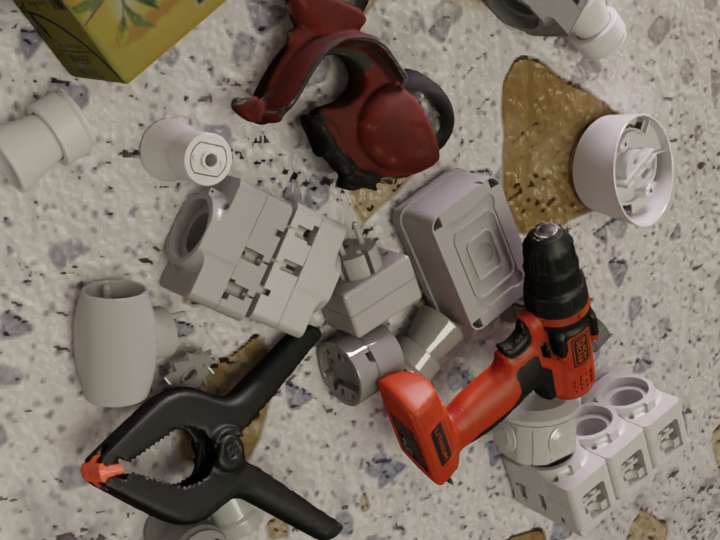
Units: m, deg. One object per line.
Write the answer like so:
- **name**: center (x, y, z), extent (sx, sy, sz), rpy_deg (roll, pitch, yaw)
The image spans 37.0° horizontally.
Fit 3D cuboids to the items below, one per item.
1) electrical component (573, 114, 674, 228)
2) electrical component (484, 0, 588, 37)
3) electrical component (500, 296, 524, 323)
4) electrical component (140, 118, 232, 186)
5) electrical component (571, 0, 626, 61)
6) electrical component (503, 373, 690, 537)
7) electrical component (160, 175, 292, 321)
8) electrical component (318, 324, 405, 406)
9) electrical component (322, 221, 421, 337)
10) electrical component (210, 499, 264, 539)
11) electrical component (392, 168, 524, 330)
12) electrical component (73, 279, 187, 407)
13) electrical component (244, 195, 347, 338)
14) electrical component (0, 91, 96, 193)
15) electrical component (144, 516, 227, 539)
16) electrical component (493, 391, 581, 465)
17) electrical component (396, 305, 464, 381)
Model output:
- **electrical component**: center (0.241, -0.091, 0.967), extent (0.099, 0.064, 0.099), rpy_deg (-9, 106, -33)
- **electrical component**: center (0.137, -0.231, 0.870), extent (0.089, 0.050, 0.055), rpy_deg (36, 80, -36)
- **electrical component**: center (0.151, 0.023, 0.937), extent (0.048, 0.055, 0.066), rpy_deg (-26, 115, -28)
- **electrical component**: center (-0.115, -0.077, 0.723), extent (0.044, 0.065, 0.044), rpy_deg (-9, 106, -33)
- **electrical component**: center (0.197, -0.213, 0.919), extent (0.055, 0.045, 0.045), rpy_deg (44, 76, -34)
- **electrical component**: center (0.218, 0.164, 0.997), extent (0.150, 0.089, 0.061), rpy_deg (-32, 118, -25)
- **electrical component**: center (-0.098, -0.019, 0.757), extent (0.056, 0.050, 0.089), rpy_deg (27, 84, -36)
- **electrical component**: center (0.002, 0.073, 0.848), extent (0.047, 0.055, 0.055), rpy_deg (-25, 114, -32)
- **electrical component**: center (0.000, 0.000, 0.832), extent (0.066, 0.047, 0.076), rpy_deg (-32, 117, -25)
- **electrical component**: center (-0.099, 0.174, 0.811), extent (0.040, 0.040, 0.046), rpy_deg (-32, 112, -25)
- **electrical component**: center (0.084, -0.018, 0.880), extent (0.078, 0.057, 0.113), rpy_deg (-37, 119, -23)
- **electrical component**: center (-0.153, 0.046, 0.740), extent (0.079, 0.043, 0.077), rpy_deg (-13, 113, -42)
- **electrical component**: center (-0.053, -0.002, 0.793), extent (0.056, 0.050, 0.089), rpy_deg (25, 87, -36)
- **electrical component**: center (-0.201, -0.081, 0.675), extent (0.055, 0.045, 0.045), rpy_deg (-37, 119, -23)
- **electrical component**: center (-0.127, 0.199, 0.787), extent (0.045, 0.055, 0.045), rpy_deg (-9, 106, -33)
- **electrical component**: center (0.155, 0.131, 0.952), extent (0.080, 0.080, 0.051), rpy_deg (-18, 117, -30)
- **electrical component**: center (0.052, 0.064, 0.885), extent (0.055, 0.045, 0.045), rpy_deg (-51, 124, -14)
